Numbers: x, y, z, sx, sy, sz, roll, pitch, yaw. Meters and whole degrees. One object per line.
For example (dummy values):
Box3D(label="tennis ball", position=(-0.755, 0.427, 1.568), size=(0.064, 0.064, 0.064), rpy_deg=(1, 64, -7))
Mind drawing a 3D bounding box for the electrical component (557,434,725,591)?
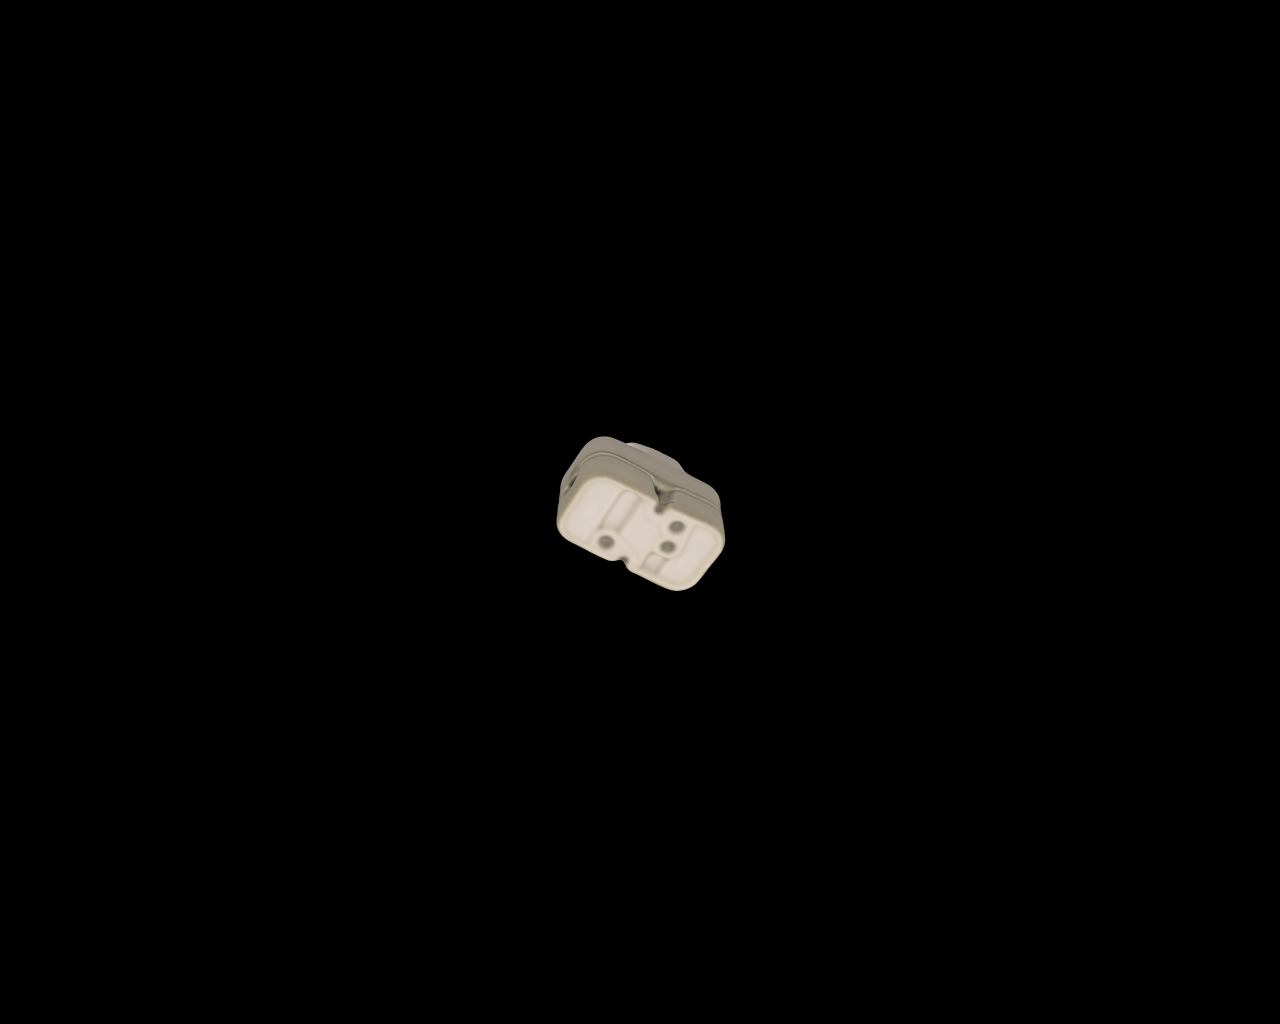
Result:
Box3D(label="electrical component", position=(0.001, -0.003, 0.650), size=(0.095, 0.053, 0.059), rpy_deg=(26, 30, -17))
